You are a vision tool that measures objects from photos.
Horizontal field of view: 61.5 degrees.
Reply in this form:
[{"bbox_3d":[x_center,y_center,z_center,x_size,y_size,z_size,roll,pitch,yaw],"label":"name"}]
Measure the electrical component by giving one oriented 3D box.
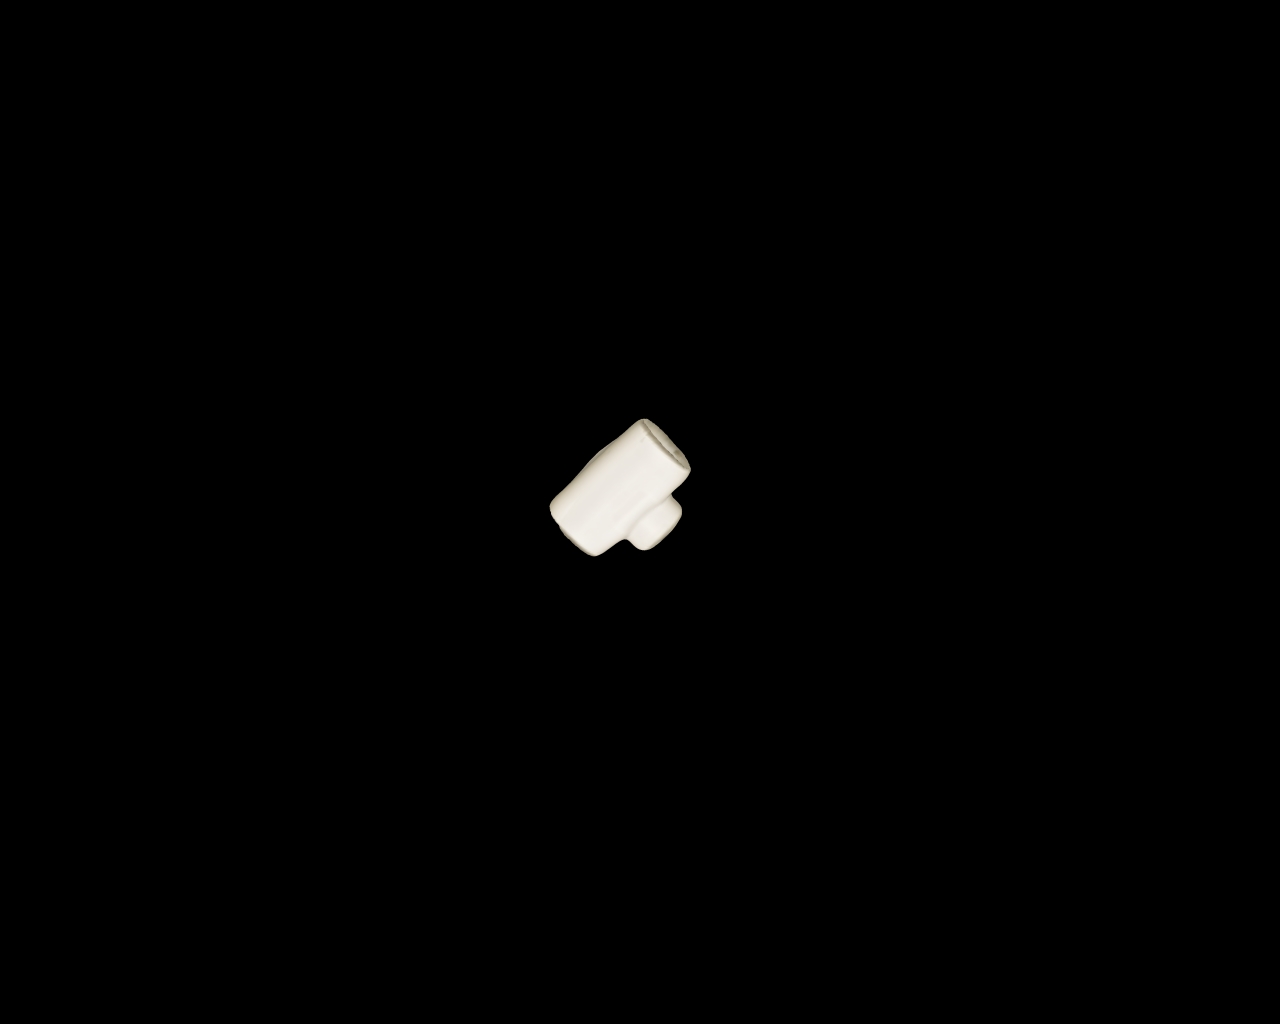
[{"bbox_3d":[0.001,-0.003,0.650,0.077,0.079,0.043,-43,12,11],"label":"electrical component"}]
